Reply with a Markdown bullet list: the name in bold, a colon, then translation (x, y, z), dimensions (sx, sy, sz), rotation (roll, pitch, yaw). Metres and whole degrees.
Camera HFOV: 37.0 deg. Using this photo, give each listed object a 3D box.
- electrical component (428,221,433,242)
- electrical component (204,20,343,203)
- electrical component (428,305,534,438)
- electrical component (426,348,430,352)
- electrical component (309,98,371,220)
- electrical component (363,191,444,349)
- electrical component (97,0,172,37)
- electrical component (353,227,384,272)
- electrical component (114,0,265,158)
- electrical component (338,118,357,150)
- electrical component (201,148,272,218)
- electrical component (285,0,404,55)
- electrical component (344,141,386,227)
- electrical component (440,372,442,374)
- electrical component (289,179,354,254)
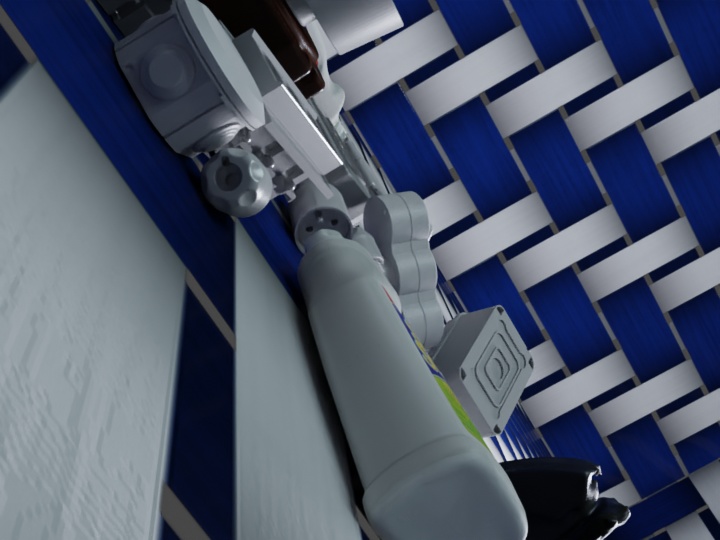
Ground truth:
- **electrical component**: translation (0.018, -0.020, 1.030), dimensions (0.076, 0.083, 0.047), rotation (20, 13, -7)
- **electrical component**: translation (-0.064, -0.091, 0.681), dimensions (0.078, 0.063, 0.121), rotation (62, 6, 22)
- **electrical component**: translation (0.102, 0.094, 0.971), dimensions (0.078, 0.057, 0.113), rotation (58, 40, -17)
- **electrical component**: translation (0.084, 0.093, 1.059), dimensions (0.078, 0.057, 0.058), rotation (64, 7, 32)
- **electrical component**: translation (-0.043, -0.099, 0.932), dimensions (0.108, 0.056, 0.109), rotation (62, 6, 17)
- **electrical component**: translation (0.022, 0.005, 0.926), dimensions (0.052, 0.074, 0.138), rotation (-2, -83, 63)
- **electrical component**: translation (-0.120, -0.165, 0.607), dimensions (0.066, 0.055, 0.048), rotation (54, 8, -45)
- **electrical component**: translation (0.000, 0.000, 0.876), dimensions (0.062, 0.043, 0.043), rotation (64, 7, 25)
- **electrical component**: translation (-0.089, -0.103, 0.577), dimensions (0.080, 0.051, 0.080), rotation (59, 6, -10)
- **electrical component**: translation (-0.044, -0.134, 1.091), dimensions (0.078, 0.057, 0.058), rotation (54, 8, -46)
- **electrical component**: translation (-0.065, -0.045, 0.592), dimensions (0.035, 0.035, 0.061), rotation (61, 4, 9)
- **electrical component**: translation (-0.023, -0.197, 0.724), dimensions (0.108, 0.060, 0.108), rotation (59, 7, -11)
- **electrical component**: translation (-0.018, -0.082, 1.031), dimensions (0.061, 0.062, 0.096), rotation (62, 6, 16)
- **electrical component**: translation (0.045, 0.089, 0.833), dimensions (0.078, 0.040, 0.040), rotation (62, 6, 15)
- **electrical component**: translation (-0.032, -0.043, 0.817), dimensions (0.043, 0.043, 0.081), rotation (57, 6, -26)
